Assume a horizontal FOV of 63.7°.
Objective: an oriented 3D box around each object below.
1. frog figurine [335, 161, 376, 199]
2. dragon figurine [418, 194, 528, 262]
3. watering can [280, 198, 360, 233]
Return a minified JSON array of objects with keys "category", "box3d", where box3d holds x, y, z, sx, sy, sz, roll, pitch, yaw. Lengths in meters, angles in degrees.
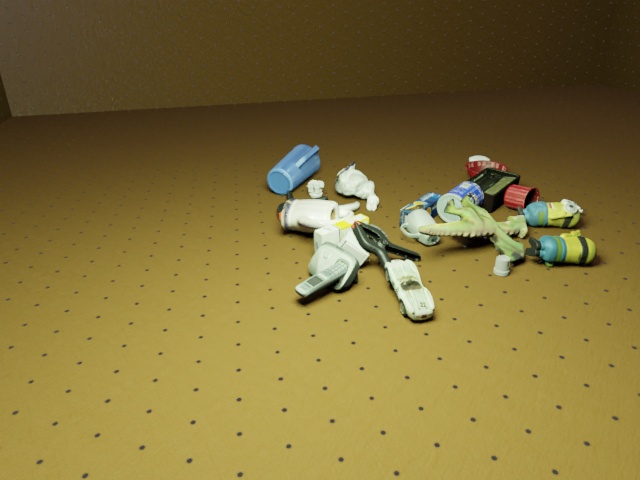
[{"category":"frog figurine","box3d":[0.137,-0.192,1.879,0.160,0.120,0.139,45,31,9]},{"category":"dragon figurine","box3d":[0.471,-0.017,1.467,0.245,0.119,0.415,33,36,30]},{"category":"watering can","box3d":[0.005,-0.083,1.650,0.224,0.103,0.351,5,14,14]}]
